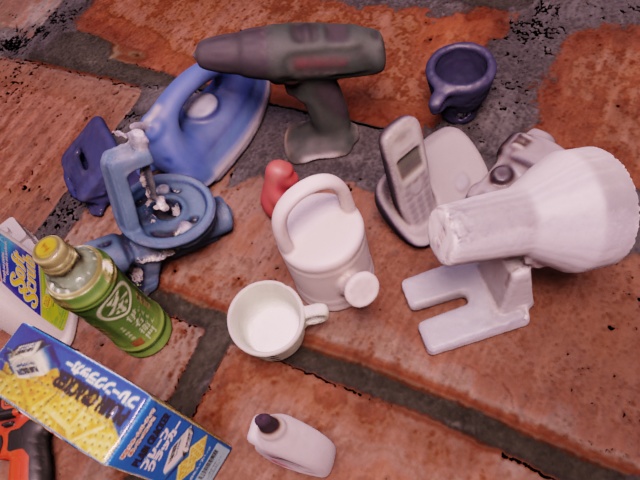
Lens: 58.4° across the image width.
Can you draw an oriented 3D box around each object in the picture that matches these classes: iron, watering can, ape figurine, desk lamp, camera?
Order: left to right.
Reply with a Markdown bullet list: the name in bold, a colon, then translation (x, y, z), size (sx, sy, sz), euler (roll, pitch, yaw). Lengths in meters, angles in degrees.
- **iron**: translation (-0.166, -0.196, 0.820), size (0.118, 0.142, 0.258), euler (25, 68, 24)
- **ape figurine**: translation (-0.046, -0.069, 0.751), size (0.076, 0.092, 0.078), euler (-7, 59, 8)
- **watering can**: translation (0.008, 0.001, 0.638), size (0.172, 0.194, 0.101), euler (30, 70, 26)
- **desk lamp**: translation (0.189, 0.015, 0.582), size (0.203, 0.214, 0.117), euler (-20, 58, 0)
- **camera**: translation (0.262, -0.053, 0.673), size (0.136, 0.101, 0.143), euler (35, 72, 27)

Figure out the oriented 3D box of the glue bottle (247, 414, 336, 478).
- **glue bottle**: translation (-0.035, 0.191, 0.548), size (0.078, 0.173, 0.037), euler (7, 62, 16)

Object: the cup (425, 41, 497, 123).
- **cup**: translation (0.183, -0.195, 0.776), size (0.091, 0.095, 0.118), euler (28, 69, 25)

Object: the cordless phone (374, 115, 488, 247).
- **cordless phone**: translation (0.130, -0.091, 0.673), size (0.148, 0.185, 0.094), euler (-43, 61, -14)

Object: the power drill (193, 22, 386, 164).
- **power drill**: translation (-0.025, -0.195, 0.752), size (0.229, 0.209, 0.075), euler (-11, 58, 5)

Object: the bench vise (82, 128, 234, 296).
- **bench vise**: translation (-0.216, -0.020, 0.681), size (0.121, 0.220, 0.208), euler (33, 71, 26)

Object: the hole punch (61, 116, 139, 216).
- **hole punch**: translation (-0.326, -0.108, 0.831), size (0.101, 0.091, 0.108), euler (-32, 59, -8)
